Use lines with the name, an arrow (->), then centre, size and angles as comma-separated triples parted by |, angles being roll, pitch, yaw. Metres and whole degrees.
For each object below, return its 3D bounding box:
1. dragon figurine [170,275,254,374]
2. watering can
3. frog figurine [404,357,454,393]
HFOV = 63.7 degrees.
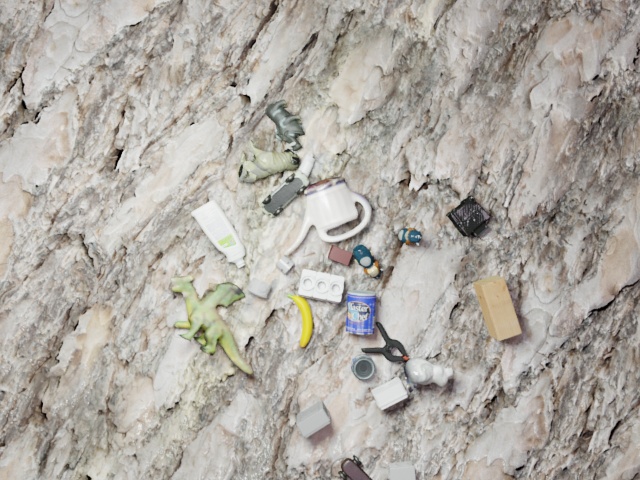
dragon figurine -> -0.353, 0.261, 1.783 | 0.410, 0.245, 0.121 | 32, -11, -4
watering can -> 0.005, -0.091, 1.808 | 0.348, 0.224, 0.104 | -20, -1, -4
frog figurine -> 0.379, 0.459, 1.798 | 0.158, 0.125, 0.135 | -24, -28, 15
